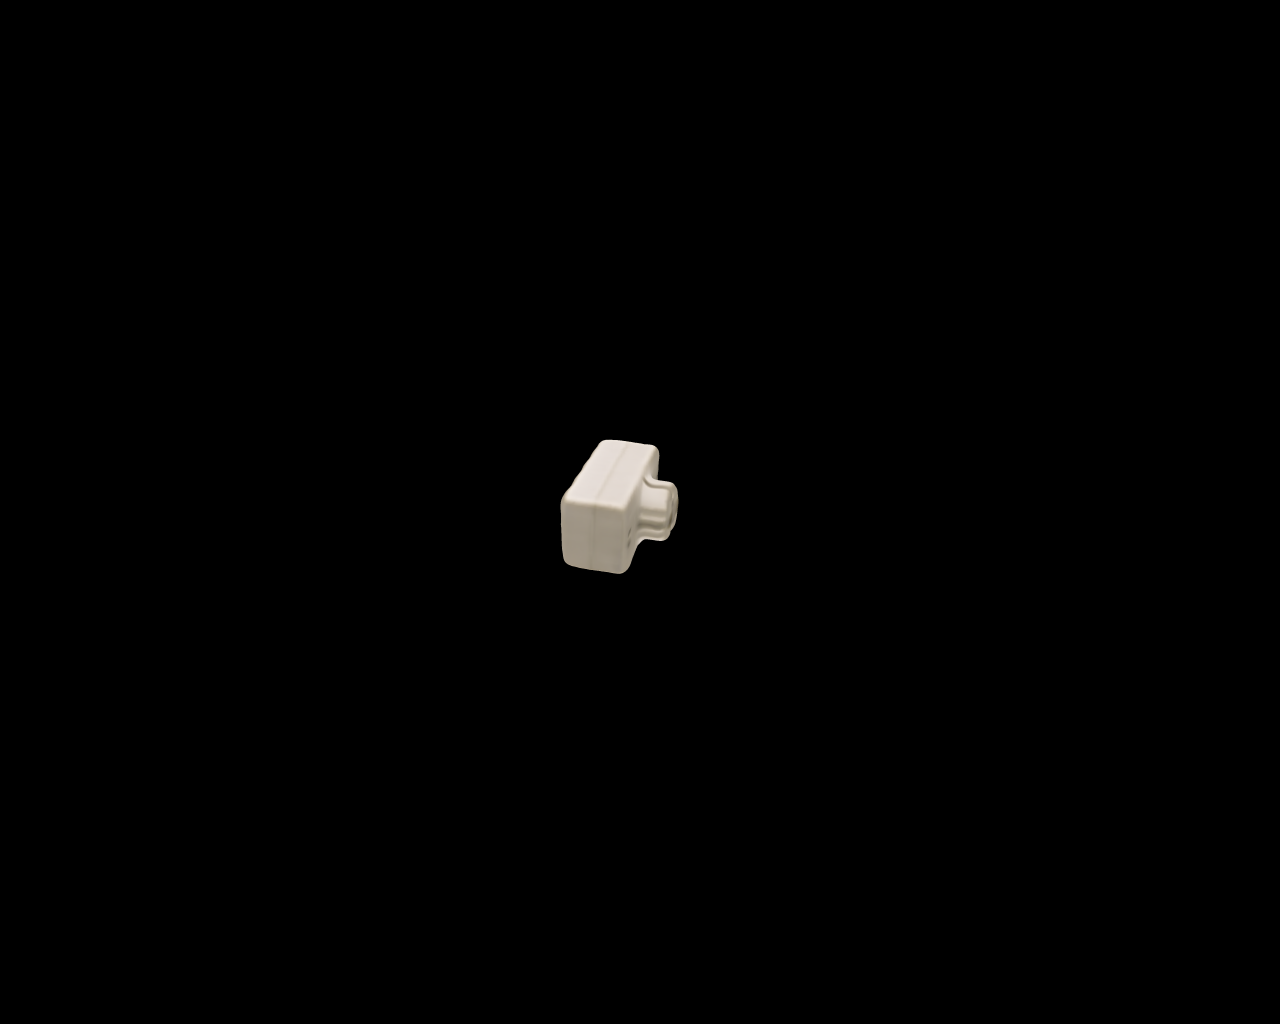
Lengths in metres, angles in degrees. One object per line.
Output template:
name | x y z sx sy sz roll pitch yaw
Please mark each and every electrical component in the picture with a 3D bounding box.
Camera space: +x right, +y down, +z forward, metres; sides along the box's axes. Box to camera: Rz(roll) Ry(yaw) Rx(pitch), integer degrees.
electrical component | 0.001 -0.003 0.650 0.076 0.047 0.083 8 31 13
